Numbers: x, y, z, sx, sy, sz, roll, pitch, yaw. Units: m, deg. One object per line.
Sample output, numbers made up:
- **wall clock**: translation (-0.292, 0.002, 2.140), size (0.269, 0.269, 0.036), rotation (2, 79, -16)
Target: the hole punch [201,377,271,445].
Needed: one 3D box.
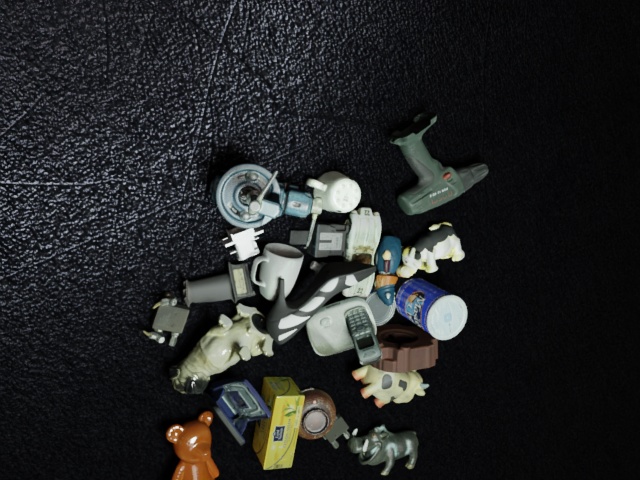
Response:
- **hole punch**: translation (-0.176, 0.342, 1.111), size (0.092, 0.116, 0.142), rotation (-42, 112, -24)

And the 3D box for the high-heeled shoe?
- **high-heeled shoe**: translation (0.008, 0.129, 1.105), size (0.249, 0.086, 0.145), rotation (-8, 109, -21)

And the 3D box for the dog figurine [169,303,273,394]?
- **dog figurine**: translation (-0.200, 0.228, 1.100), size (0.190, 0.121, 0.172), rotation (-39, 157, 26)

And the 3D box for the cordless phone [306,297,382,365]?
- **cordless phone**: translation (0.053, 0.211, 1.122), size (0.147, 0.184, 0.088), rotation (-19, 119, 0)

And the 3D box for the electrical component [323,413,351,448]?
- **electrical component**: translation (0.032, 0.446, 1.270), size (0.063, 0.021, 0.094), rotation (-36, 113, -11)

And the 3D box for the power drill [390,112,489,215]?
- **power drill**: translation (0.254, -0.176, 1.193), size (0.232, 0.086, 0.207), rotation (-33, 120, -9)

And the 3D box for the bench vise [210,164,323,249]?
- **bench vise**: translation (-0.096, -0.068, 0.989), size (0.224, 0.241, 0.128), rotation (22, 97, -9)

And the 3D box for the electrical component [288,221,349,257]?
- **electrical component**: translation (-0.002, -0.003, 1.138), size (0.119, 0.048, 0.074), rotation (4, 100, -25)

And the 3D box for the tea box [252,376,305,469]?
- **tea box**: translation (-0.092, 0.393, 1.165), size (0.068, 0.098, 0.169), rotation (5, 99, -24)

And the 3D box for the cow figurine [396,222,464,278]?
- **cow figurine**: translation (0.244, 0.023, 1.234), size (0.167, 0.068, 0.098), rotation (-21, 103, -20)

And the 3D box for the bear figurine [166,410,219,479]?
- **bear figurine**: translation (-0.247, 0.467, 1.106), size (0.120, 0.132, 0.195), rotation (-8, 111, -45)

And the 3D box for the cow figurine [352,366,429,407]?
- **cow figurine**: translation (0.171, 0.329, 1.251), size (0.127, 0.086, 0.194), rotation (-32, 140, 11)

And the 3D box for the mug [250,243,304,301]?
- **mug**: translation (-0.093, 0.070, 1.094), size (0.109, 0.081, 0.107), rotation (-7, 116, -47)

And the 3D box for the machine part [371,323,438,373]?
- **machine part**: translation (0.174, 0.236, 1.201), size (0.179, 0.179, 0.056), rotation (-3, 101, -22)

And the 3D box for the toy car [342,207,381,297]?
- **toy car**: translation (0.087, 0.028, 1.176), size (0.073, 0.056, 0.201), rotation (3, 102, -23)

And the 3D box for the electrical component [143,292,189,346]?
- **electrical component**: translation (-0.300, 0.156, 1.052), size (0.078, 0.045, 0.102), rotation (24, 93, -24)

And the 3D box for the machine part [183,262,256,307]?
- **machine part**: translation (-0.204, 0.092, 1.072), size (0.139, 0.039, 0.084), rotation (-13, 84, -15)

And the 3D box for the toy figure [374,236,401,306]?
- **toy figure**: translation (0.150, 0.069, 1.196), size (0.064, 0.058, 0.154), rotation (17, 76, -41)

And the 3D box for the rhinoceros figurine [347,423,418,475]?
- **rhinoceros figurine**: translation (0.157, 0.502, 1.307), size (0.190, 0.073, 0.112), rotation (6, 101, -24)
